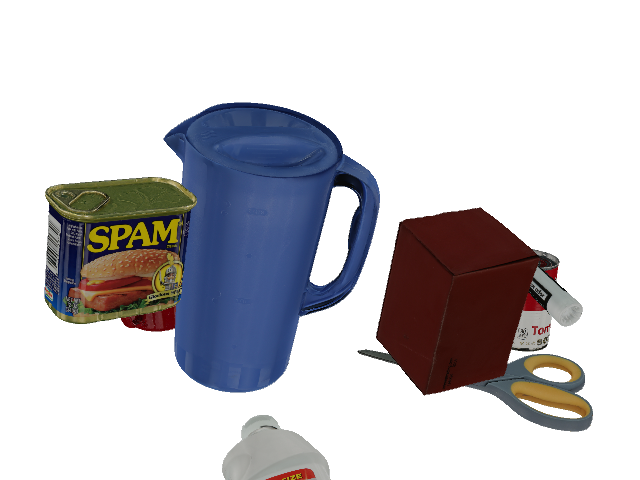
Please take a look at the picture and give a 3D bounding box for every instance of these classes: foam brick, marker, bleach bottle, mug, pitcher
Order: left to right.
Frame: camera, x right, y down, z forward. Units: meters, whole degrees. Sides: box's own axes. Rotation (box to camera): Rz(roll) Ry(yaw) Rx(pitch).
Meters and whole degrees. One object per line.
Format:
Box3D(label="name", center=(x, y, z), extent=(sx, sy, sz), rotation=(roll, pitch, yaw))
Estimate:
Box3D(label="mug", center=(-0.183, 0.052, 1.164), extent=(0.093, 0.081, 0.117), rotation=(11, 33, 17))
Box3D(label="pitcher", center=(-0.054, 0.014, 0.937), extent=(0.144, 0.243, 0.149), rotation=(-14, 39, -34))
Box3D(label="bleach bottle", center=(-0.029, 0.210, 0.717), extent=(0.102, 0.068, 0.251), rotation=(-9, 32, -8))
Box3D(label="foam brick", center=(0.067, 0.030, 0.542), extent=(0.052, 0.078, 0.051), rotation=(-9, 38, -27))
Box3D(label="marker", center=(0.139, 0.018, 0.740), extent=(0.020, 0.020, 0.121), rotation=(0, 31, -28))

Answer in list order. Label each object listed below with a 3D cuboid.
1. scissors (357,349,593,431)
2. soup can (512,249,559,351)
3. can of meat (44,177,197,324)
Box3D(label="scissors", center=(0.142, 0.110, 0.925), extent=(0.202, 0.016, 0.096), rotation=(21, 34, 21))
Box3D(label="soup can", center=(0.232, 0.068, 1.220), extent=(0.068, 0.102, 0.068), rotation=(3, 18, -1))
Box3D(label="can of meat", center=(-0.143, 0.006, 0.753), extent=(0.101, 0.084, 0.058), rotation=(-7, 28, -35))
